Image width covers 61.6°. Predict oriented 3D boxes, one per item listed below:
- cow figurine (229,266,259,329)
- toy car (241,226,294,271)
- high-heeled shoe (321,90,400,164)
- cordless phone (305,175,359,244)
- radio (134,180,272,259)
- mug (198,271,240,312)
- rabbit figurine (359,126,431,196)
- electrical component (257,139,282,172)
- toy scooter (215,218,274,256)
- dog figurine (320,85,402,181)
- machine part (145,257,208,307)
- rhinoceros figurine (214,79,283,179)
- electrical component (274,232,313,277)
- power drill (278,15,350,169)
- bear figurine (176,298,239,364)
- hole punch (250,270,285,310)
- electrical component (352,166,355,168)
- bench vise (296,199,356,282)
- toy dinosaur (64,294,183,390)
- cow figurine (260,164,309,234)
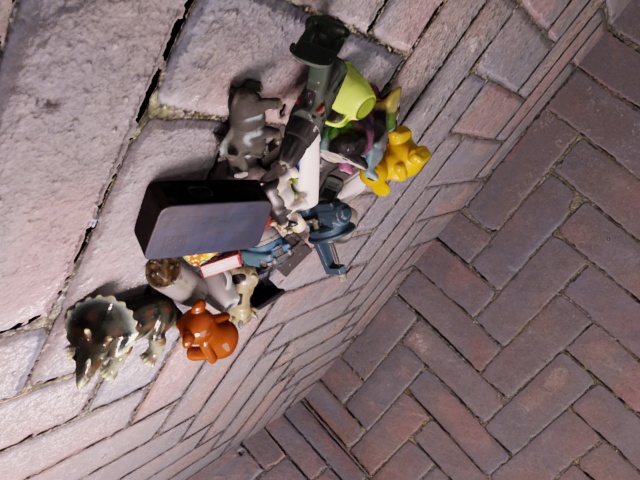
[{"bbox_3d":[-0.203,0.137,1.361,0.085,0.127,0.194,-24,149,-42],"label":"cow figurine"},{"bbox_3d":[-0.138,0.007,1.255,0.109,0.162,0.102,-30,111,-27],"label":"toy car"},{"bbox_3d":[0.102,-0.266,1.256,0.249,0.086,0.145,-33,155,-44],"label":"high-heeled shoe"},{"bbox_3d":[0.044,-0.087,1.390,0.089,0.146,0.184,-77,-167,-45],"label":"cordless phone"},{"bbox_3d":[-0.207,-0.041,0.976,0.229,0.073,0.131,-7,139,-37],"label":"radio"},{"bbox_3d":[-0.235,0.110,1.268,0.081,0.107,0.109,-20,151,-55],"label":"mug"},{"bbox_3d":[0.159,-0.183,1.323,0.173,0.122,0.162,-31,169,-30],"label":"rabbit figurine"},{"bbox_3d":[-0.099,-0.177,1.094,0.063,0.021,0.094,-40,160,-18],"label":"electrical component"},{"bbox_3d":[-0.170,-0.043,1.146,0.184,0.075,0.135,-36,158,-14],"label":"toy scooter"},{"bbox_3d":[0.098,-0.252,1.171,0.191,0.109,0.219,30,78,-49],"label":"dog figurine"},{"bbox_3d":[-0.298,0.086,1.132,0.079,0.079,0.243,-43,161,-7],"label":"machine part"},{"bbox_3d":[-0.129,-0.185,0.935,0.112,0.073,0.190,-35,158,-33],"label":"rhinoceros figurine"},{"bbox_3d":[-0.084,0.042,1.526,0.115,0.058,0.134,-43,161,-1],"label":"electrical component"},{"bbox_3d":[-0.010,-0.255,0.915,0.207,0.086,0.232,88,25,-63],"label":"power drill"},{"bbox_3d":[-0.265,0.201,1.178,0.195,0.132,0.120,44,53,-58],"label":"bear figurine"},{"bbox_3d":[-0.177,0.134,1.499,0.142,0.092,0.116,-36,-165,-33],"label":"hole punch"},{"bbox_3d":[0.101,-0.218,1.376,0.102,0.078,0.045,-30,117,-28],"label":"electrical component"},{"bbox_3d":[0.004,-0.008,1.316,0.224,0.240,0.129,-7,-161,40],"label":"bench vise"},{"bbox_3d":[-0.373,0.173,1.109,0.192,0.131,0.405,-54,166,25],"label":"toy dinosaur"},{"bbox_3d":[-0.079,-0.068,1.123,0.098,0.068,0.167,-43,134,-32],"label":"cow figurine"}]
